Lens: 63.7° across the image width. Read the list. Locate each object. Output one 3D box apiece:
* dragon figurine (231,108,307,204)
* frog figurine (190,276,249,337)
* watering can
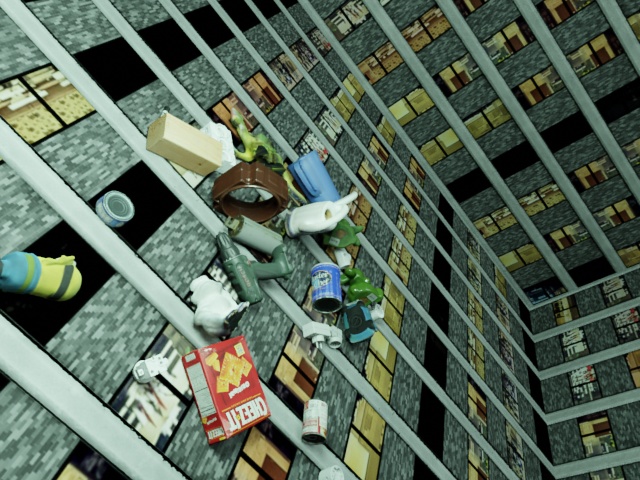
[{"bbox_3d":[-0.190,-0.315,1.885,0.405,0.121,0.248,44,25,-25],"label":"dragon figurine"},{"bbox_3d":[-0.280,0.172,1.331,0.160,0.120,0.140,26,36,15],"label":"frog figurine"},{"bbox_3d":[0.006,-0.093,1.855,0.353,0.223,0.103,-48,124,-60],"label":"watering can"}]
